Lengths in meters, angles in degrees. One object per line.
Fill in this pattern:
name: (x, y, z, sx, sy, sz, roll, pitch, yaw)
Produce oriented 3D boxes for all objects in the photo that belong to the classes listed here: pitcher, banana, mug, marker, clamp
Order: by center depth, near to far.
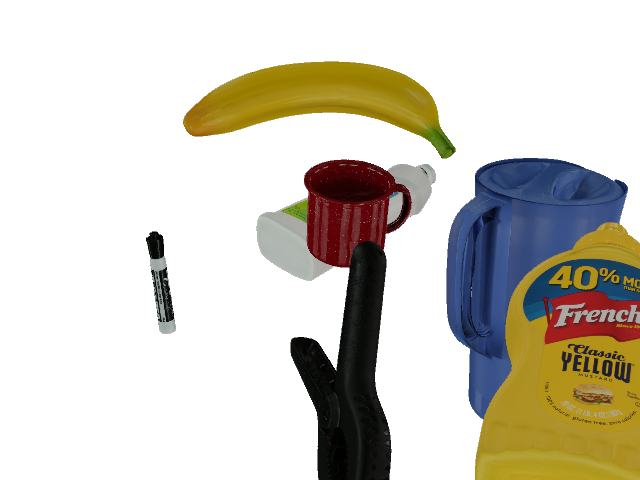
clamp: (0.022, 0.116, 0.764, 0.036, 0.210, 0.165, 5, -40, -18)
banana: (0.001, -0.101, 0.778, 0.197, 0.069, 0.037, 3, -39, -4)
pitcher: (0.191, 0.054, 0.982, 0.149, 0.243, 0.145, 6, 22, 9)
mug: (0.039, -0.028, 1.096, 0.117, 0.081, 0.093, -10, 34, -21)
marker: (-0.178, 0.047, 1.188, 0.020, 0.121, 0.020, -4, 23, 2)

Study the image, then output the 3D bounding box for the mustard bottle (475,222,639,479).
mustard bottle: (0.142, 0.057, 0.549, 0.096, 0.058, 0.191, 8, 42, 14)

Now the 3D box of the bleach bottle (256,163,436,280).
bleach bottle: (0.046, -0.039, 1.326, 0.250, 0.068, 0.103, -30, 44, -35)
